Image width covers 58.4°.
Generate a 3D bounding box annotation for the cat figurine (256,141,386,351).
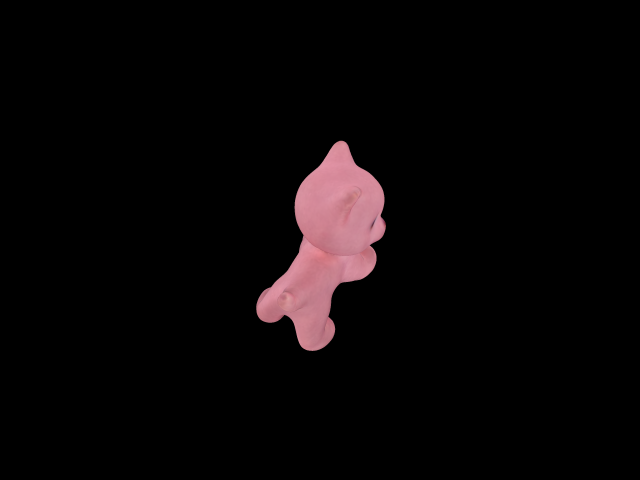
[{"bbox_3d":[0.004,0.001,0.400,0.067,0.118,0.128,26,69,11],"label":"cat figurine"}]
